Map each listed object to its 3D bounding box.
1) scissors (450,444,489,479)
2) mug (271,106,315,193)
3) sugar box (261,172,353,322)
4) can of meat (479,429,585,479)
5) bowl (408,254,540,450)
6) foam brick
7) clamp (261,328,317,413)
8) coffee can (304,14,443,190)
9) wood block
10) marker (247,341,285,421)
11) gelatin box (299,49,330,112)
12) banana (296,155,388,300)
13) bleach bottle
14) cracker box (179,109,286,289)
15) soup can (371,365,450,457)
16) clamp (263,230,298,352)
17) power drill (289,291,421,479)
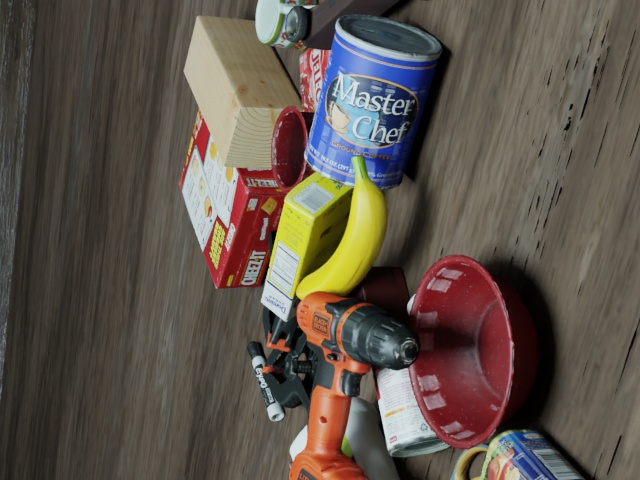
[{"bbox_3d":[0.120,0.251,0.972,0.202,0.016,0.096,124,139,-49],"label":"scissors"},{"bbox_3d":[-0.003,-0.099,1.160,0.117,0.081,0.093,34,119,60],"label":"mug"},{"bbox_3d":[-0.007,0.001,1.120,0.048,0.093,0.176,36,143,20],"label":"sugar box"},{"bbox_3d":[0.166,0.211,0.834,0.084,0.057,0.102,-131,48,-58],"label":"can of meat"},{"bbox_3d":[0.136,0.093,0.898,0.162,0.055,0.162,1,90,64],"label":"bowl"},{"bbox_3d":[0.057,0.071,1.066,0.051,0.052,0.078,130,136,-53],"label":"foam brick"},{"bbox_3d":[-0.019,0.156,1.230,0.210,0.036,0.164,146,129,-61],"label":"clamp"},{"bbox_3d":[0.049,-0.133,1.028,0.103,0.102,0.140,-126,43,-51],"label":"coffee can"},{"bbox_3d":[-0.098,-0.190,1.350,0.206,0.090,0.091,64,143,42],"label":"wood block"},{"bbox_3d":[-0.071,0.178,1.365,0.121,0.020,0.020,-113,34,-40],"label":"marker"},{"bbox_3d":[0.005,-0.177,1.203,0.073,0.030,0.089,-18,73,63],"label":"gelatin box"},{"bbox_3d":[0.025,0.011,1.031,0.198,0.037,0.070,115,145,-41],"label":"banana"},{"bbox_3d":[0.050,0.272,1.021,0.103,0.068,0.251,-48,39,18],"label":"bleach bottle"},{"bbox_3d":[-0.115,-0.067,1.405,0.214,0.072,0.164,63,144,42],"label":"cracker box"},{"bbox_3d":[0.086,0.142,0.985,0.069,0.068,0.102,-46,50,55],"label":"soup can"},{"bbox_3d":[-0.043,0.048,1.264,0.120,0.039,0.171,152,133,-70],"label":"clamp"},{"bbox_3d":[0.028,0.147,0.962,0.185,0.057,0.188,-163,78,-65],"label":"power drill"}]
